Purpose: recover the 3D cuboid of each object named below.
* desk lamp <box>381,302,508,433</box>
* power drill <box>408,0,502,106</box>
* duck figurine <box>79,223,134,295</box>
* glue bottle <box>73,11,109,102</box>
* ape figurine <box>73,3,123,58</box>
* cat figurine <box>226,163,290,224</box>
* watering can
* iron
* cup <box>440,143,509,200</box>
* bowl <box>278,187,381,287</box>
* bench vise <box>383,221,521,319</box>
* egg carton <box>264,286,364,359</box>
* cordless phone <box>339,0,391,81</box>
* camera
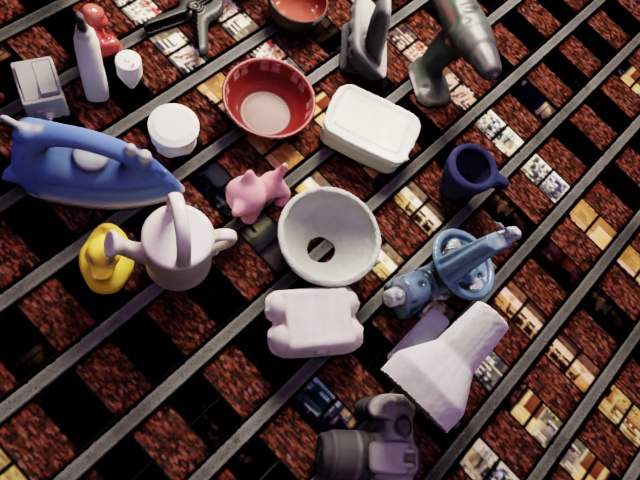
[{"bbox_3d":[0.171,0.172,0.825,0.118,0.213,0.203,44,67,5],"label":"desk lamp"},{"bbox_3d":[0.237,-0.336,1.028,0.076,0.208,0.229,-9,73,-16],"label":"power drill"},{"bbox_3d":[-0.312,0.020,0.829,0.077,0.086,0.104,3,70,-13],"label":"duck figurine"},{"bbox_3d":[-0.356,-0.289,0.882,0.037,0.173,0.078,-10,73,-17],"label":"glue bottle"},{"bbox_3d":[-0.370,-0.350,0.944,0.076,0.092,0.078,-16,75,-19],"label":"ape figurine"},{"bbox_3d":[-0.100,-0.079,0.900,0.128,0.117,0.067,-36,82,-22],"label":"cat figurine"},{"bbox_3d":[-0.206,0.003,0.802,0.173,0.194,0.101,-29,79,-21],"label":"watering can"},{"bbox_3d":[-0.330,-0.123,0.846,0.258,0.141,0.118,9,69,-11],"label":"iron"},{"bbox_3d":[0.264,-0.106,1.014,0.118,0.095,0.092,20,67,-6],"label":"cup"},{"bbox_3d":[0.008,0.003,0.921,0.168,0.074,0.167,5,70,-12],"label":"bowl"},{"bbox_3d":[0.205,0.054,0.873,0.208,0.219,0.121,-41,84,-23],"label":"bench vise"},{"bbox_3d":[-0.009,0.126,0.875,0.150,0.069,0.107,-4,72,-15],"label":"egg carton"},{"bbox_3d":[0.101,-0.392,1.027,0.094,0.185,0.147,4,70,-12],"label":"cordless phone"},{"bbox_3d":[0.067,0.291,0.818,0.137,0.100,0.143,6,69,-12],"label":"camera"}]
